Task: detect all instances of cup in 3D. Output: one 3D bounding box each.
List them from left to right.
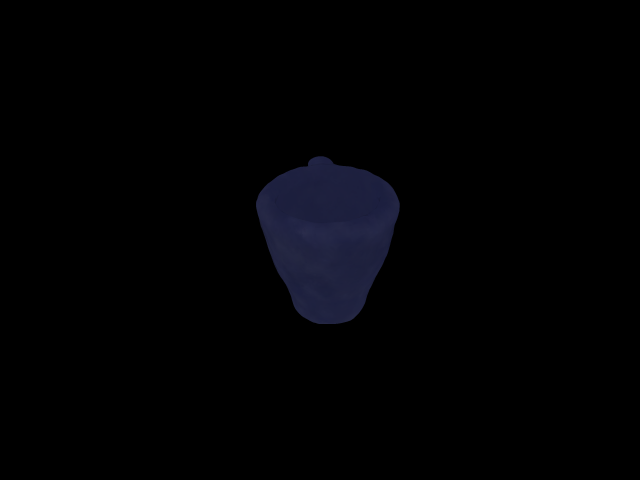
[{"bbox_3d":[0.004,0.001,0.400,0.091,0.095,0.117,-3,33,-5],"label":"cup"}]
